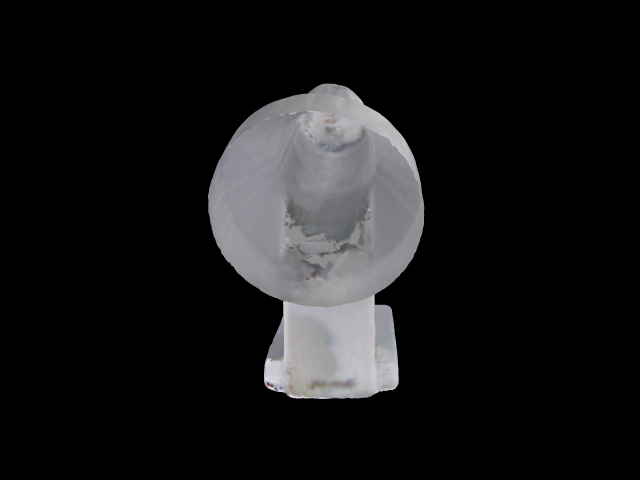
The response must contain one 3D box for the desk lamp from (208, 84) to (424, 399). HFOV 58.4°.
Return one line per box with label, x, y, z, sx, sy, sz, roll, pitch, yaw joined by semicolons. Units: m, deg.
desk lamp;0.004;0.001;0.400;0.118;0.214;0.203;1;15;4
